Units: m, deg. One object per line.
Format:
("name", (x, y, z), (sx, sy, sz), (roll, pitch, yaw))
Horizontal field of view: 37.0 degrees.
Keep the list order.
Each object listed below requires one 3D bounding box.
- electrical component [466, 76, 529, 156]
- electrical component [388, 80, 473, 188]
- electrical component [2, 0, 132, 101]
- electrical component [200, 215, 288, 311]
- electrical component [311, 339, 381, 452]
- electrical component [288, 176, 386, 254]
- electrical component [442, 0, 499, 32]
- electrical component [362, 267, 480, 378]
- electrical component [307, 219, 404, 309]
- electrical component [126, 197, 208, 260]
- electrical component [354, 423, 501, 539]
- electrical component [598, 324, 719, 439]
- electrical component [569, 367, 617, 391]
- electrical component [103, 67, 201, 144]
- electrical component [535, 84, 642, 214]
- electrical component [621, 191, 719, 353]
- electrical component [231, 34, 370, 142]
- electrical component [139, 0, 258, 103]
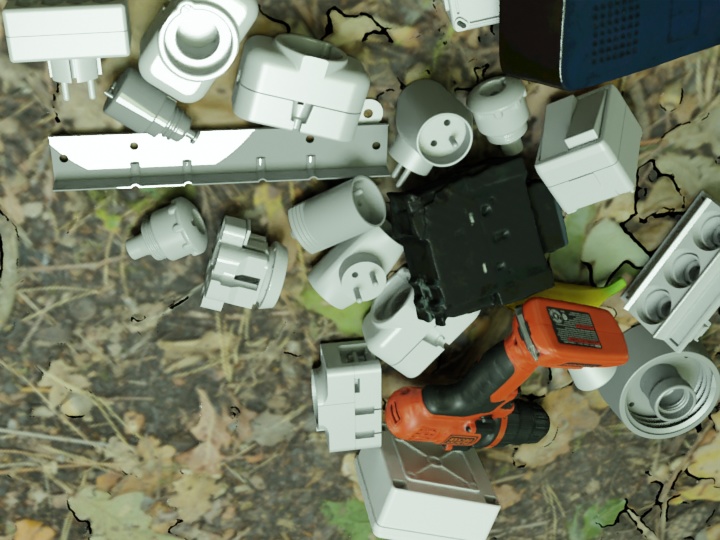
("electrical component", (0.115, -0.120, 0.861), (0.048, 0.048, 0.062), (-24, 127, 3))
("electrical component", (0.048, -0.100, 0.840), (0.044, 0.077, 0.079), (24, 112, -22))
("electrical component", (-0.208, -0.159, 0.778), (0.083, 0.047, 0.075), (-5, 119, -8))
("electrical component", (-0.093, -0.001, 0.881), (0.057, 0.058, 0.078), (14, 115, -14))
("electrical component", (-0.013, 0.113, 0.961), (0.056, 0.050, 0.089), (-5, 119, -8))
("electrical component", (-0.024, -0.042, 0.871), (0.081, 0.043, 0.043), (-21, 125, 35))
("electrical component", (0.094, -0.221, 0.796), (0.096, 0.061, 0.061), (-12, 122, 4))
("electrical component", (0.049, 0.038, 0.930), (0.059, 0.053, 0.095), (36, 107, -25))
("electrical component", (0.000, 0.000, 0.885), (0.043, 0.079, 0.077), (38, 106, -26))
("electrical component", (-0.157, -0.027, 0.863), (0.062, 0.048, 0.048), (-21, 120, 10))
("electrical component", (0.060, 0.198, 0.988), (0.109, 0.108, 0.056), (13, 113, -17))
("electrical component", (0.284, 0.108, 1.007), (0.108, 0.060, 0.108), (-4, 119, -8))
("electrical component", (0.200, 0.073, 0.985), (0.044, 0.044, 0.065), (-37, 114, 10))
("electrical component", (-0.157, -0.120, 0.813), (0.078, 0.040, 0.040), (31, 109, -24))
("electrical component", (0.182, -0.104, 0.858), (0.062, 0.096, 0.061), (-19, 125, 35))
("electrical component", (0.300, 0.004, 0.950), (0.063, 0.078, 0.121), (14, 117, -41))
("electrical component", (-0.044, -0.141, 0.814), (0.095, 0.053, 0.059), (11, 116, -16))
("electrical component", (-0.118, -0.173, 0.780), (0.054, 0.059, 0.095), (30, 109, -23))
